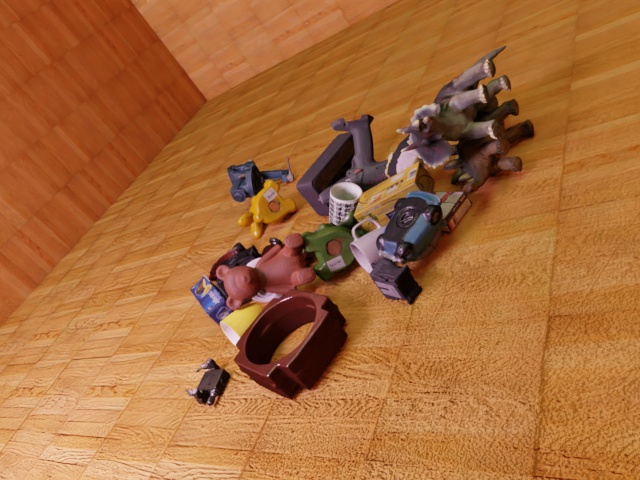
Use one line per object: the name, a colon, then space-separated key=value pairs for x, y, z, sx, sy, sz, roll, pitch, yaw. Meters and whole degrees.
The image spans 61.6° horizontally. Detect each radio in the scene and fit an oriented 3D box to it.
radio: x=0.048 y=-0.179 z=1.476 sx=0.073 sy=0.131 sz=0.229 roll=2 pitch=47 yaw=50

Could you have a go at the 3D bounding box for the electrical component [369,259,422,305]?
electrical component: x=0.135 y=0.076 z=1.052 sx=0.048 sy=0.074 sz=0.119 roll=-48 pitch=34 yaw=-21

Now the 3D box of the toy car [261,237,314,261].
toy car: x=-0.087 y=0.037 z=1.388 sx=0.202 sy=0.053 sz=0.089 roll=-7 pitch=57 yaw=50

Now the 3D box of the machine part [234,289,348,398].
machine part: x=-0.058 y=0.202 z=1.073 sx=0.201 sy=0.087 sz=0.201 roll=5 pitch=47 yaw=51

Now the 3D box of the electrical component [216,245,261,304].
electrical component: x=-0.191 y=0.094 z=1.357 sx=0.134 sy=0.114 sz=0.058 roll=-30 pitch=24 yaw=13

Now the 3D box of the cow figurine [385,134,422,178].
cow figurine: x=0.220 y=-0.215 z=1.267 sx=0.098 sy=0.068 sz=0.167 roll=22 pitch=95 yaw=22

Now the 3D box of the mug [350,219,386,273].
mug: x=0.124 y=0.002 z=1.153 sx=0.107 sy=0.109 sz=0.081 roll=-33 pitch=1 yaw=-13

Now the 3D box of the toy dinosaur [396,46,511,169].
toy dinosaur: x=0.298 y=-0.291 z=1.169 sx=0.192 sy=0.131 sz=0.405 roll=-12 pitch=30 yaw=37

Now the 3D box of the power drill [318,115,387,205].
power drill: x=0.088 y=-0.211 z=1.384 sx=0.232 sy=0.207 sz=0.086 roll=-13 pitch=-10 yaw=-6

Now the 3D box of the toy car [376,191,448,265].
toy car: x=0.195 y=-0.012 z=1.086 sx=0.109 sy=0.102 sz=0.161 roll=19 pitch=75 yaw=53

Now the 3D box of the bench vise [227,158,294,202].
bench vise: x=-0.202 y=-0.211 z=1.839 sx=0.241 sy=0.128 sz=0.224 roll=-6 pitch=26 yaw=12

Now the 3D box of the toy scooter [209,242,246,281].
toy scooter: x=-0.246 y=0.079 z=1.486 sx=0.135 sy=0.075 sz=0.184 roll=-41 pitch=25 yaw=-7

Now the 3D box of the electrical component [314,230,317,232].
electrical component: x=-0.003 y=-0.004 z=1.387 sx=0.063 sy=0.021 sz=0.094 roll=5 pitch=50 yaw=52

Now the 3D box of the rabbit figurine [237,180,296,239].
rabbit figurine: x=-0.168 y=-0.083 z=1.633 sx=0.162 sy=0.122 sz=0.173 roll=-55 pitch=18 yaw=-13

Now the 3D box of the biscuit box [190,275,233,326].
biscuit box: x=-0.281 y=0.160 z=1.416 sx=0.059 sy=0.062 sz=0.203 roll=-44 pitch=28 yaw=-10

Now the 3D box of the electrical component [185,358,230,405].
electrical component: x=-0.243 y=0.308 z=1.167 sx=0.078 sy=0.045 sz=0.102 roll=-16 pitch=35 yaw=38

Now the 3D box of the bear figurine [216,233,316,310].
bear figurine: x=-0.123 y=0.073 z=1.182 sx=0.196 sy=0.120 sz=0.132 roll=-14 pitch=-13 yaw=-16

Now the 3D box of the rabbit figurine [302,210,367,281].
rabbit figurine: x=0.030 y=-0.004 z=1.256 sx=0.159 sy=0.121 sz=0.170 roll=-34 pitch=13 yaw=-1

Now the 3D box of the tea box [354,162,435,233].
tea box: x=0.167 y=-0.092 z=1.209 sx=0.170 sy=0.068 sz=0.098 roll=-28 pitch=24 yaw=35

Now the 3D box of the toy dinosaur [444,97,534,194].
toy dinosaur: x=0.373 y=-0.239 z=1.230 sx=0.199 sy=0.105 sz=0.471 roll=-16 pitch=30 yaw=41
